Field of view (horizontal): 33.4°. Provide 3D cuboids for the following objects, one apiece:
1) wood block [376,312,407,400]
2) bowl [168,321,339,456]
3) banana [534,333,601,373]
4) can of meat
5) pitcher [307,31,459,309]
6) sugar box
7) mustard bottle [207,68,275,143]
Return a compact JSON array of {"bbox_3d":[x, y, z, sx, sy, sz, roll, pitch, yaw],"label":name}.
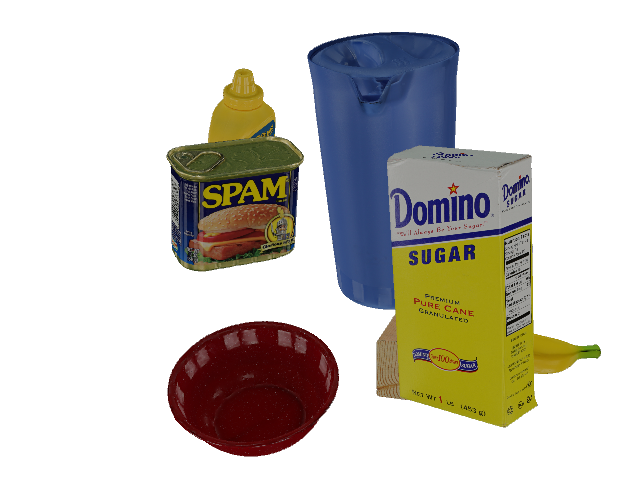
[{"bbox_3d":[0.151,0.155,1.586,0.091,0.090,0.205,5,18,16],"label":"wood block"},{"bbox_3d":[-0.060,0.150,1.010,0.162,0.055,0.162,-4,38,3],"label":"bowl"},{"bbox_3d":[0.156,0.086,0.992,0.198,0.037,0.069,21,15,37],"label":"banana"},{"bbox_3d":[-0.067,-0.029,0.831,0.102,0.084,0.057,-9,31,-22],"label":"can of meat"},{"bbox_3d":[0.065,-0.068,0.994,0.149,0.243,0.145,-20,30,-30],"label":"pitcher"},{"bbox_3d":[0.094,0.028,0.715,0.094,0.176,0.048,9,23,42],"label":"sugar box"},{"bbox_3d":[-0.083,-0.092,1.127,0.058,0.192,0.096,21,39,22],"label":"mustard bottle"}]
